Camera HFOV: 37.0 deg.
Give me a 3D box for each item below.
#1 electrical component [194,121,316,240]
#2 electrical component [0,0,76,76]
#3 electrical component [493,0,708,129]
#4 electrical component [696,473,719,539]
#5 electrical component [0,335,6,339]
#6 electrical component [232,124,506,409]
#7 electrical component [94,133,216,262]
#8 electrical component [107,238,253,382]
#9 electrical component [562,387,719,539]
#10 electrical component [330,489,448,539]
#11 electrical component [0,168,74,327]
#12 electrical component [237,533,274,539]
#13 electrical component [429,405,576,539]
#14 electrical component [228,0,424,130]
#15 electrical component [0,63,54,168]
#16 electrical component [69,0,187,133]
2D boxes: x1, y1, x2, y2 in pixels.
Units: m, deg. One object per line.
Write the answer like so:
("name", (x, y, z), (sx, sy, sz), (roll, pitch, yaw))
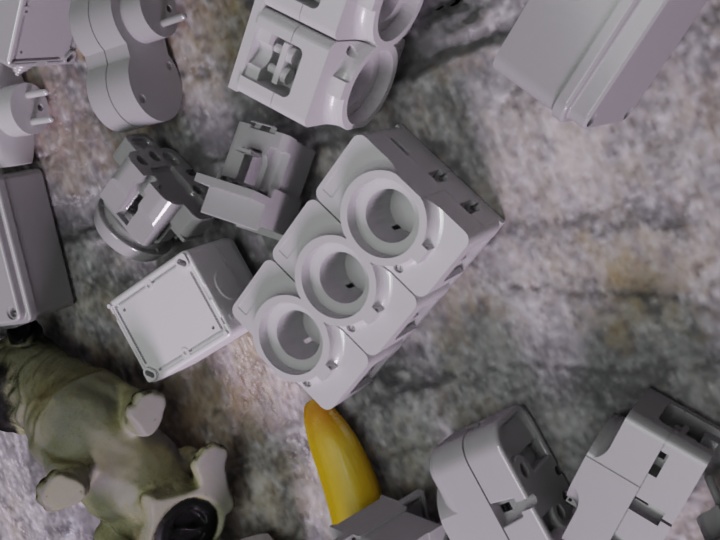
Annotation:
("electrical component", (-0.060, -0.055, 0.663), (0.042, 0.081, 0.063), (20, 89, 24))
("electrical component", (-0.229, -0.181, 0.729), (0.061, 0.062, 0.096), (30, 115, 20))
("electrical component", (0.128, -0.131, 0.534), (0.057, 0.078, 0.113), (40, 118, 18))
("electrical component", (0.204, 0.144, 0.571), (0.047, 0.066, 0.076), (-36, 55, 31))
("electrical component", (-0.312, 0.070, 0.846), (0.081, 0.043, 0.043), (2, 103, 28))
("electrical component", (0.000, 0.000, 0.646), (0.089, 0.062, 0.150), (45, 119, 13))
("electrical component", (-0.140, -0.043, 0.716), (0.078, 0.058, 0.057), (48, 116, 11))
("electrical component", (-0.115, 0.028, 0.717), (0.096, 0.061, 0.061), (-31, 86, 31))
("electrical component", (0.153, 0.116, 0.596), (0.056, 0.050, 0.089), (30, 115, 19))
("electrical component", (0.029, 0.209, 0.659), (0.063, 0.079, 0.121), (8, 114, 50))
("electrical component", (-0.280, -0.013, 0.801), (0.109, 0.056, 0.108), (-8, 98, 30))
("electrical component", (-0.063, 0.229, 0.720), (0.096, 0.061, 0.061), (31, 125, 54))
("electrical component", (0.086, 0.137, 0.636), (0.059, 0.054, 0.095), (-30, 87, 31))
("electrical component", (-0.003, -0.159, 0.592), (0.062, 0.089, 0.150), (30, 115, 20))
("electrical component", (-0.250, -0.113, 0.768), (0.079, 0.044, 0.077), (-3, 100, 29))
("electrical component", (-0.143, -0.163, 0.691), (0.074, 0.052, 0.138), (-9, 97, 30))
